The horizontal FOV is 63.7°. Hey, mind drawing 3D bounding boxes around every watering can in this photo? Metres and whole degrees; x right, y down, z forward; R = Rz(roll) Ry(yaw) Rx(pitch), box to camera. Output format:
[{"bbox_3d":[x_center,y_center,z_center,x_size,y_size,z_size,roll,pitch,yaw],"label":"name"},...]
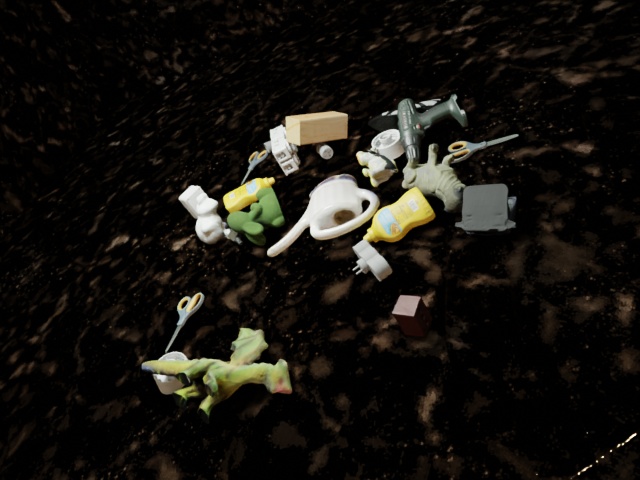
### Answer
[{"bbox_3d":[0.005,-0.075,1.491,0.346,0.102,0.230,-20,36,13],"label":"watering can"}]

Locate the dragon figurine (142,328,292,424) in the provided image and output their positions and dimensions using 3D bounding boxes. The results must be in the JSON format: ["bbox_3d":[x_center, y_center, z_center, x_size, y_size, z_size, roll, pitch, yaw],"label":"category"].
[{"bbox_3d":[-0.235,0.297,1.244,0.412,0.120,0.246,14,34,40],"label":"dragon figurine"}]

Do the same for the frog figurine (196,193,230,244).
[{"bbox_3d":[-0.375,-0.068,1.712,0.122,0.156,0.140,-29,36,7],"label":"frog figurine"}]
